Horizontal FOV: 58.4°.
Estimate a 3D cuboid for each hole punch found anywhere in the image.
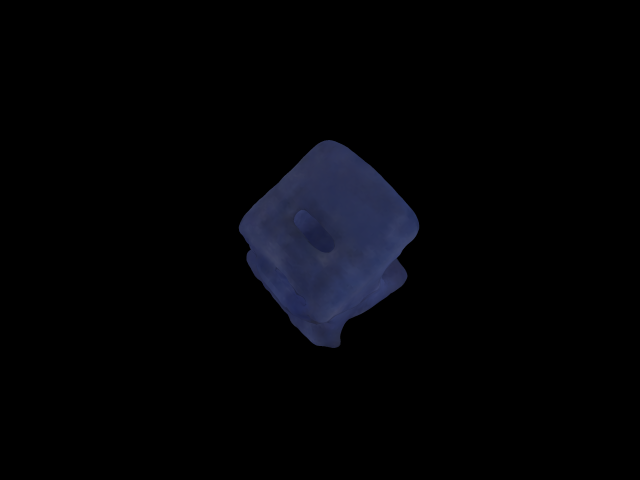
[{"bbox_3d":[0.004,0.001,0.400,0.101,0.091,0.108,-33,61,-20],"label":"hole punch"}]
